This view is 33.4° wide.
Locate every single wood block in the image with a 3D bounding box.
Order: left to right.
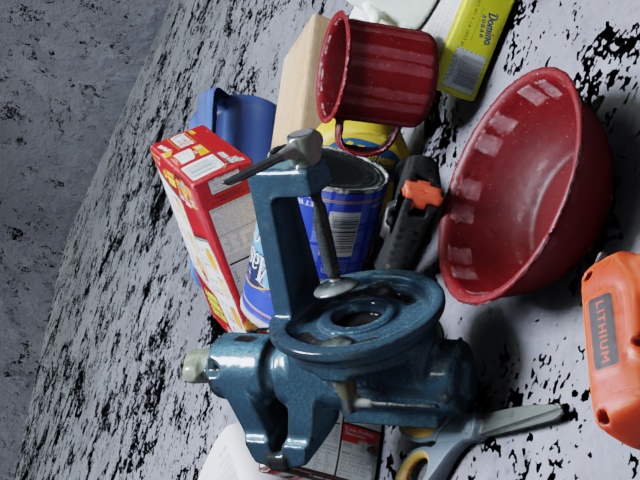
[{"bbox_3d":[0.007,-0.120,1.107,0.090,0.090,0.206,131,151,-52],"label":"wood block"}]

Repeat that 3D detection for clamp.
[{"bbox_3d":[0.065,-0.002,0.845,0.210,0.036,0.164,107,177,-84],"label":"clamp"}]

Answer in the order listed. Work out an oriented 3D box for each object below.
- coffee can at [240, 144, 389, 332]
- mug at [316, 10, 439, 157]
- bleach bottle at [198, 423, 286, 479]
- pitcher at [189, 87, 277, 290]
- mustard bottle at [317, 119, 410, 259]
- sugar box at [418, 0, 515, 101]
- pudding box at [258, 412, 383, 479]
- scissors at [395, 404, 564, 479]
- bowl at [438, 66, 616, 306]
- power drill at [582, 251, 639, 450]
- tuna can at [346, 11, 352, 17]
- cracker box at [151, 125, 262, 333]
[{"bbox_3d":[-0.006,0.001,0.902,0.103,0.102,0.140,-111,30,-63],"label":"coffee can"},{"bbox_3d":[0.046,-0.126,0.886,0.093,0.081,0.117,-132,50,-71],"label":"mug"},{"bbox_3d":[-0.056,0.276,0.955,0.251,0.068,0.103,-114,44,-61],"label":"bleach bottle"},{"bbox_3d":[-0.102,-0.058,1.286,0.145,0.149,0.243,-53,29,42],"label":"pitcher"},{"bbox_3d":[0.029,-0.058,0.977,0.058,0.096,0.192,-116,47,-66],"label":"mustard bottle"},{"bbox_3d":[0.107,-0.182,0.956,0.176,0.048,0.093,-127,58,-73],"label":"sugar box"},{"bbox_3d":[0.005,0.141,0.862,0.039,0.090,0.113,-41,35,56],"label":"pudding box"},{"bbox_3d":[0.096,0.144,0.716,0.202,0.016,0.096,-2,70,71],"label":"scissors"},{"bbox_3d":[0.141,-0.027,0.692,0.162,0.055,0.162,-162,90,-72],"label":"bowl"},{"bbox_3d":[0.199,0.026,0.476,0.188,0.057,0.184,-47,26,45],"label":"power drill"},{"bbox_3d":[0.049,-0.189,1.064,0.034,0.086,0.086,-156,85,-74],"label":"tuna can"},{"bbox_3d":[-0.089,0.004,1.084,0.164,0.072,0.213,38,149,61],"label":"cracker box"}]
